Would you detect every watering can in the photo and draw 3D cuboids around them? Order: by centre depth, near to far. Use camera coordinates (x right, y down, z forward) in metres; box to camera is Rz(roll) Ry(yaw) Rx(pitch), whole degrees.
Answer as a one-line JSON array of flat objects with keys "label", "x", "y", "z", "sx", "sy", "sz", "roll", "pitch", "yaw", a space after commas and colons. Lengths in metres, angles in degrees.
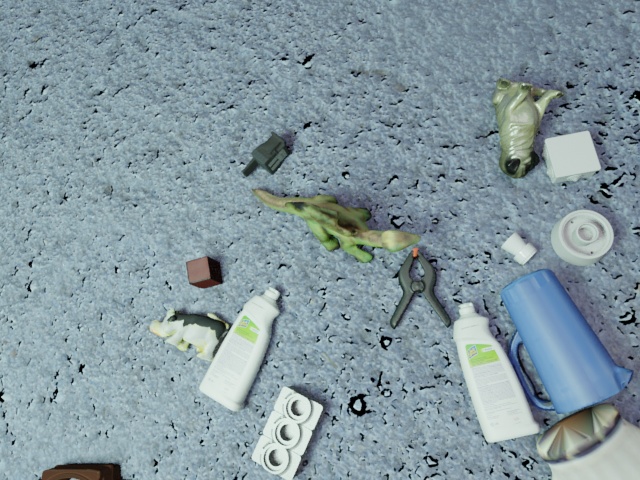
[{"label": "watering can", "x": 0.524, "y": 0.372, "z": 0.860, "sx": 0.345, "sy": 0.104, "sz": 0.225, "roll": -38, "pitch": 85, "yaw": 13}]

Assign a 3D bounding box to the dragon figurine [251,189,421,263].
[{"label": "dragon figurine", "x": 0.003, "y": -0.053, "z": 1.047, "sx": 0.412, "sy": 0.241, "sz": 0.123, "roll": 19, "pitch": 85, "yaw": 14}]
